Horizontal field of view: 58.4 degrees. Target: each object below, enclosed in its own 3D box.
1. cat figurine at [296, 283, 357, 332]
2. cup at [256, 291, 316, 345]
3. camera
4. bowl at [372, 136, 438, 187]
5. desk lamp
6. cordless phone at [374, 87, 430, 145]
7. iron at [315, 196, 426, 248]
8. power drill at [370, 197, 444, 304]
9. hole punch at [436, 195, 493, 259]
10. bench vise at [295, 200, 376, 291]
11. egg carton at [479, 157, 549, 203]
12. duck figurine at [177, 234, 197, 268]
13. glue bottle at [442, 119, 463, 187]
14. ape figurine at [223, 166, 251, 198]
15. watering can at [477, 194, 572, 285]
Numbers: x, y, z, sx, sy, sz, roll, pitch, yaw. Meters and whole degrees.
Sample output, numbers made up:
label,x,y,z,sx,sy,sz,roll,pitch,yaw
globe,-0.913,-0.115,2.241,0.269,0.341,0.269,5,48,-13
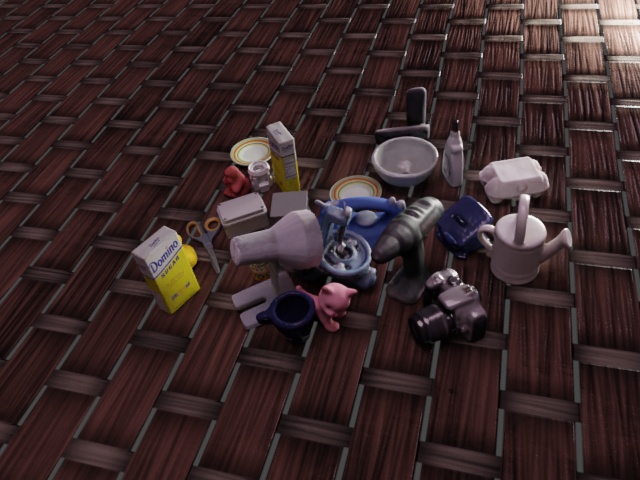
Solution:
label,x,y,z,sx,sy,sz,roll,pitch,yaw
cat figurine,0.009,0.121,1.146,0.127,0.118,0.067,13,49,21
cup,-0.062,0.165,1.129,0.118,0.095,0.091,-11,45,-2
camera,0.235,0.133,1.110,0.137,0.101,0.142,-22,46,-12
bowl,0.215,-0.186,1.452,0.167,0.075,0.167,-4,45,5
desk lamp,-0.091,0.054,1.161,0.203,0.214,0.117,-23,46,-14
cordless phone,0.215,-0.318,1.507,0.147,0.185,0.094,-8,44,1
iron,0.110,-0.047,1.282,0.258,0.142,0.118,-6,45,3
power drill,0.175,0.027,1.149,0.075,0.209,0.230,21,52,27
hole punch,0.317,-0.030,1.268,0.101,0.091,0.108,-24,46,-14
bench vise,0.009,0.013,1.182,0.207,0.220,0.121,0,45,9
egg carton,0.464,-0.142,1.373,0.150,0.069,0.107,-9,45,0
duck figurine,-0.334,0.020,1.324,0.078,0.086,0.104,-38,51,-26
glue bottle,0.327,-0.217,1.396,0.037,0.173,0.078,-11,45,-2
ape figurine,-0.220,-0.152,1.475,0.076,0.092,0.077,-12,45,-3
watering can,0.412,-0.008,1.158,0.172,0.194,0.101,-5,45,4
